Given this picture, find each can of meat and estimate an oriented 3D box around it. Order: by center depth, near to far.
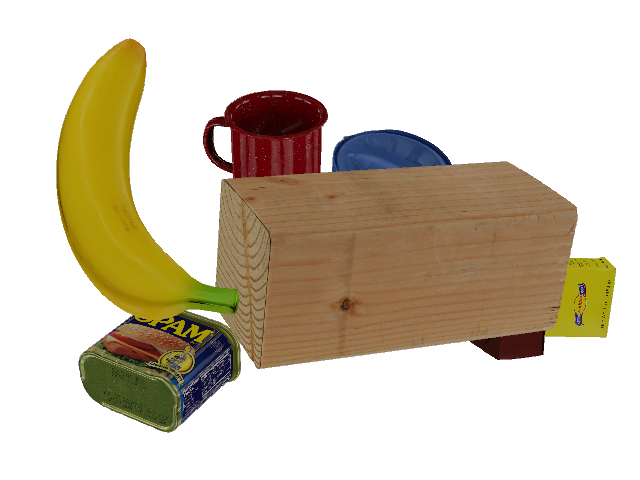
[{"bbox_3d":[-0.129,0.099,0.851,0.102,0.057,0.083,16,33,25],"label":"can of meat"}]

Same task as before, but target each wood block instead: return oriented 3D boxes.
[{"bbox_3d":[0.046,0.010,0.676,0.205,0.091,0.090,-5,26,-22],"label":"wood block"}]

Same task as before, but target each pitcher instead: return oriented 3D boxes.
[{"bbox_3d":[0.067,0.011,1.208,0.145,0.243,0.149,14,40,4],"label":"pitcher"}]

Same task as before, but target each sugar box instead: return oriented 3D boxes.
[{"bbox_3d":[0.259,0.068,1.282,0.176,0.093,0.048,0,19,-7],"label":"sugar box"}]

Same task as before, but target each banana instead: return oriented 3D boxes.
[{"bbox_3d":[-0.102,-0.029,0.553,0.069,0.198,0.037,-12,-35,-17],"label":"banana"}]

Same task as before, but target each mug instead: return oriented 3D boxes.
[{"bbox_3d":[-0.052,-0.082,0.980,0.117,0.081,0.093,8,35,10],"label":"mug"}]

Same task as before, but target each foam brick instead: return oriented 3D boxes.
[{"bbox_3d":[0.174,0.064,0.985,0.051,0.078,0.053,-6,18,-24],"label":"foam brick"}]
